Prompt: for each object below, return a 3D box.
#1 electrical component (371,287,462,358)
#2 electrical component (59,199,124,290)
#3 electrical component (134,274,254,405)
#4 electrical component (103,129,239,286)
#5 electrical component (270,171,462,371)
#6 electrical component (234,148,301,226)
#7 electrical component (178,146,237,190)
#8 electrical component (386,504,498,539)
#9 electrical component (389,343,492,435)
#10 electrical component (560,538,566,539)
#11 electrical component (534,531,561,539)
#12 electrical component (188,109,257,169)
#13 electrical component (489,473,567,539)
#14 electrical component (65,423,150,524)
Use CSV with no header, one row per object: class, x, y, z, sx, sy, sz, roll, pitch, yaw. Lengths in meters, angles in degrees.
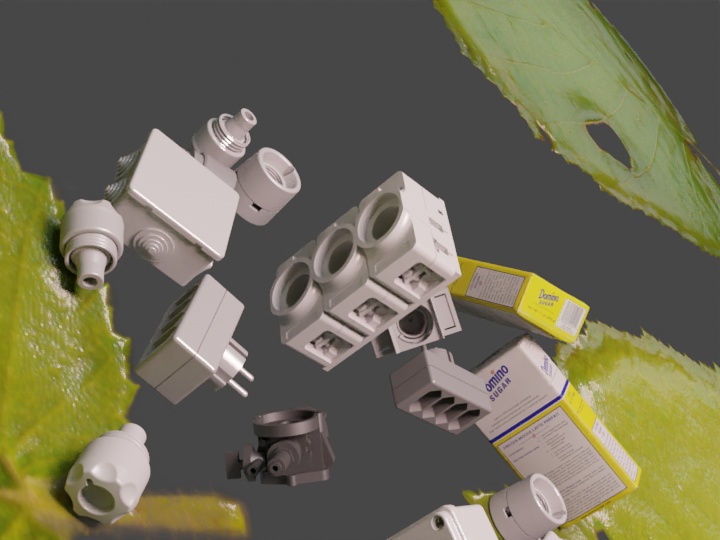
electrical component,0.047,0.046,0.982,0.064,0.081,0.042,-96,168,-87
electrical component,-0.184,-0.015,0.736,0.043,0.043,0.062,29,36,-37
electrical component,-0.105,0.060,0.760,0.076,0.047,0.083,43,28,-16
electrical component,-0.146,-0.047,0.825,0.100,0.048,0.099,39,30,-23
electrical component,0.000,0.000,0.881,0.062,0.150,0.089,33,32,-34
electrical component,-0.086,-0.075,0.954,0.055,0.047,0.055,37,31,-26
electrical component,-0.138,-0.080,0.887,0.078,0.040,0.040,33,33,-31
electrical component,0.052,0.230,0.729,0.056,0.109,0.108,12,46,-55
electrical component,0.070,0.097,0.983,0.083,0.047,0.075,29,35,-37
electrical component,0.168,0.274,0.921,0.077,0.044,0.079,9,50,-53
electrical component,0.147,0.266,0.839,0.100,0.099,0.048,45,22,11
electrical component,-0.117,-0.115,0.939,0.043,0.062,0.043,37,31,-26
electrical component,0.152,0.215,0.965,0.055,0.047,0.055,37,31,-26
electrical component,-0.145,0.116,0.637,0.043,0.043,0.062,44,27,-14
